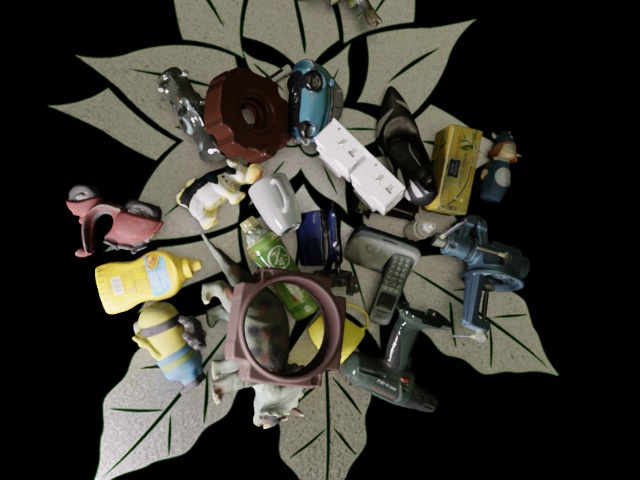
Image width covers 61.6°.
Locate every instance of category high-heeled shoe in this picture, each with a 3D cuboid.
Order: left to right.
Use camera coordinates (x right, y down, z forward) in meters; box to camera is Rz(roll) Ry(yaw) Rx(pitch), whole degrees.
[{"bbox_3d":[0.171,-0.187,1.045,0.086,0.145,0.248,-14,94,-7],"label":"high-heeled shoe"}]

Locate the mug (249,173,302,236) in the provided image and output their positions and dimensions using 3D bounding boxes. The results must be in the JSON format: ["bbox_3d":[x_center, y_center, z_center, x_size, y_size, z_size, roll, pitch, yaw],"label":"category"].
[{"bbox_3d":[-0.075,-0.069,1.028,0.081,0.109,0.107,-23,80,-28],"label":"mug"}]

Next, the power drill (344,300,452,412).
[{"bbox_3d":[0.177,0.232,1.069,0.232,0.086,0.207,21,109,-19],"label":"power drill"}]

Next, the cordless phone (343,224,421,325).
[{"bbox_3d":[0.108,0.070,1.077,0.147,0.089,0.184,18,95,-7],"label":"cordless phone"}]

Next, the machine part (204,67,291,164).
[{"bbox_3d":[-0.132,-0.232,1.002,0.179,0.056,0.179,9,76,-42],"label":"machine part"}]

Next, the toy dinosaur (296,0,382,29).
[{"bbox_3d":[-0.024,-0.602,1.038,0.198,0.105,0.471,-31,90,-2],"label":"toy dinosaur"}]

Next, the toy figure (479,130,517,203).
[{"bbox_3d":[0.375,-0.155,1.116,0.064,0.058,0.154,19,87,-45],"label":"toy figure"}]

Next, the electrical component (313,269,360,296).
[{"bbox_3d":[0.032,0.083,1.057,0.078,0.102,0.045,-8,101,-47],"label":"electrical component"}]

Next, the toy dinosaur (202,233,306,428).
[{"bbox_3d":[-0.122,0.179,1.033,0.192,0.131,0.404,-5,89,-13],"label":"toy dinosaur"}]

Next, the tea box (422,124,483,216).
[{"bbox_3d":[0.263,-0.137,1.081,0.068,0.098,0.169,10,88,-8],"label":"tea box"}]

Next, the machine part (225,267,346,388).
[{"bbox_3d":[-0.059,0.155,0.956,0.201,0.087,0.201,11,76,-16],"label":"machine part"}]

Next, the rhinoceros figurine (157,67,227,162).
[{"bbox_3d":[-0.237,-0.232,1.015,0.073,0.112,0.190,-32,103,-3],"label":"rhinoceros figurine"}]

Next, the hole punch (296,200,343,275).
[{"bbox_3d":[-0.002,-0.003,1.047,0.092,0.116,0.142,-2,89,1],"label":"hole punch"}]

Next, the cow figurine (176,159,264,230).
[{"bbox_3d":[-0.193,-0.107,1.046,0.167,0.068,0.098,-44,90,-5],"label":"cow figurine"}]

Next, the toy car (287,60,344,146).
[{"bbox_3d":[-0.004,-0.265,1.048,0.103,0.109,0.161,-2,100,-24],"label":"toy car"}]

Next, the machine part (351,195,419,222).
[{"bbox_3d":[0.135,-0.074,1.098,0.139,0.039,0.084,13,81,-5],"label":"machine part"}]

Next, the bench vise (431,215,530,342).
[{"bbox_3d":[0.315,0.077,1.070,0.223,0.129,0.240,22,69,-25],"label":"bench vise"}]

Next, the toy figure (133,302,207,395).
[{"bbox_3d":[-0.281,0.203,1.033,0.089,0.082,0.180,-35,92,-4],"label":"toy figure"}]

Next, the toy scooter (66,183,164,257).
[{"bbox_3d":[-0.396,-0.022,1.019,0.184,0.075,0.135,15,89,-3],"label":"toy scooter"}]

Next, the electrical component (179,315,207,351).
[{"bbox_3d":[-0.238,0.179,1.022,0.021,0.094,0.063,-25,58,2],"label":"electrical component"}]
